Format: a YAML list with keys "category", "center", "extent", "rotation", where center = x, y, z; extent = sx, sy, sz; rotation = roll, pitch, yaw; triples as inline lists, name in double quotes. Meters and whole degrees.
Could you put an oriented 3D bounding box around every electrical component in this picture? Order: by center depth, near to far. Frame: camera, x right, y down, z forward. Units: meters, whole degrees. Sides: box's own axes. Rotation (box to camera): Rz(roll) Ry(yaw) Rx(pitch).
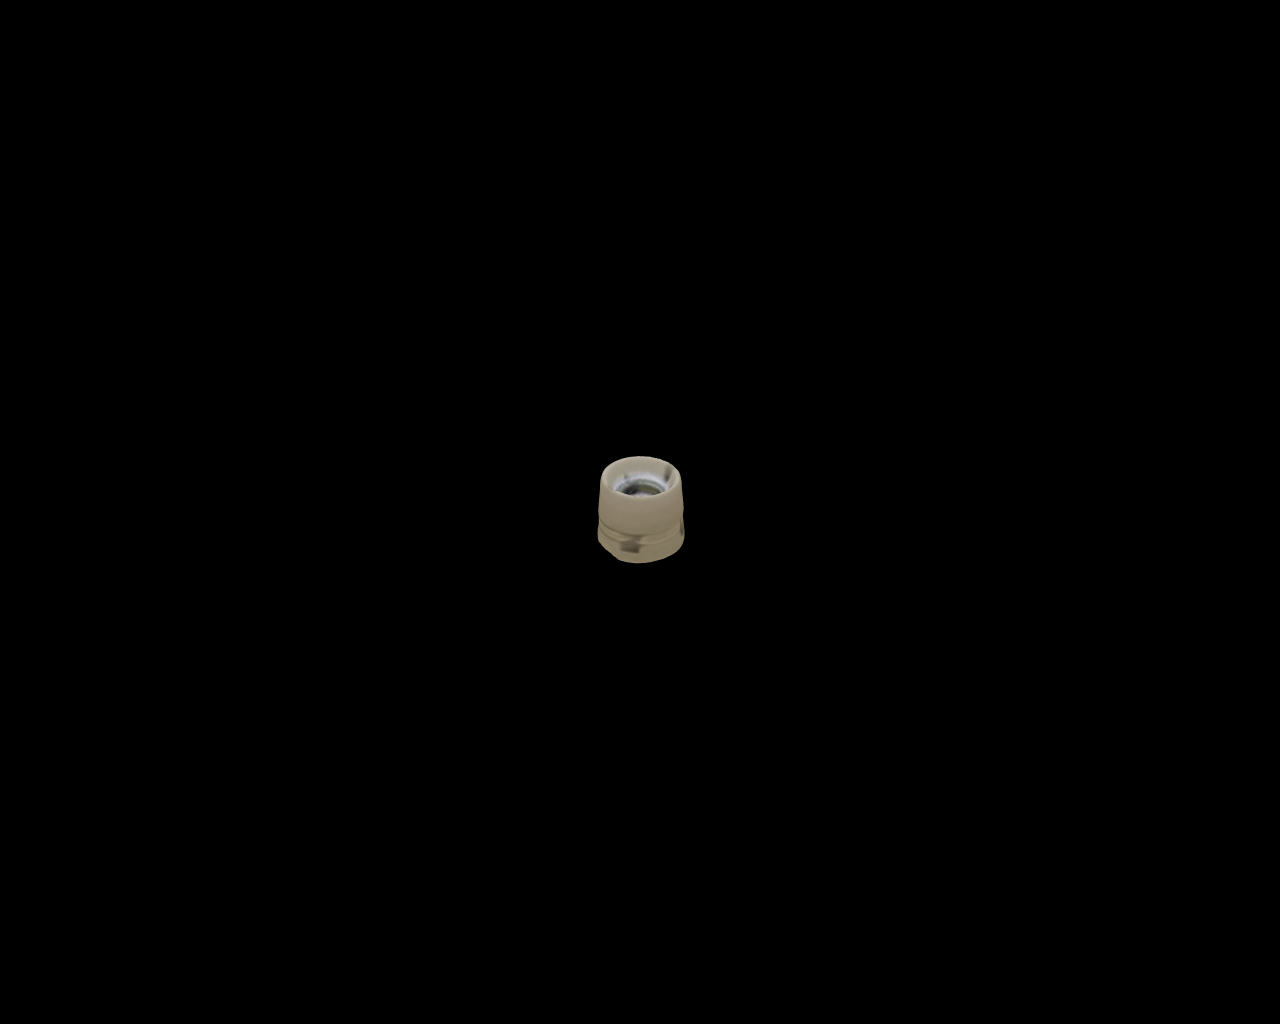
- category: "electrical component"
  center: [0.001, -0.003, 0.650]
  extent: [0.055, 0.047, 0.055]
  rotation: [0, 34, 0]
